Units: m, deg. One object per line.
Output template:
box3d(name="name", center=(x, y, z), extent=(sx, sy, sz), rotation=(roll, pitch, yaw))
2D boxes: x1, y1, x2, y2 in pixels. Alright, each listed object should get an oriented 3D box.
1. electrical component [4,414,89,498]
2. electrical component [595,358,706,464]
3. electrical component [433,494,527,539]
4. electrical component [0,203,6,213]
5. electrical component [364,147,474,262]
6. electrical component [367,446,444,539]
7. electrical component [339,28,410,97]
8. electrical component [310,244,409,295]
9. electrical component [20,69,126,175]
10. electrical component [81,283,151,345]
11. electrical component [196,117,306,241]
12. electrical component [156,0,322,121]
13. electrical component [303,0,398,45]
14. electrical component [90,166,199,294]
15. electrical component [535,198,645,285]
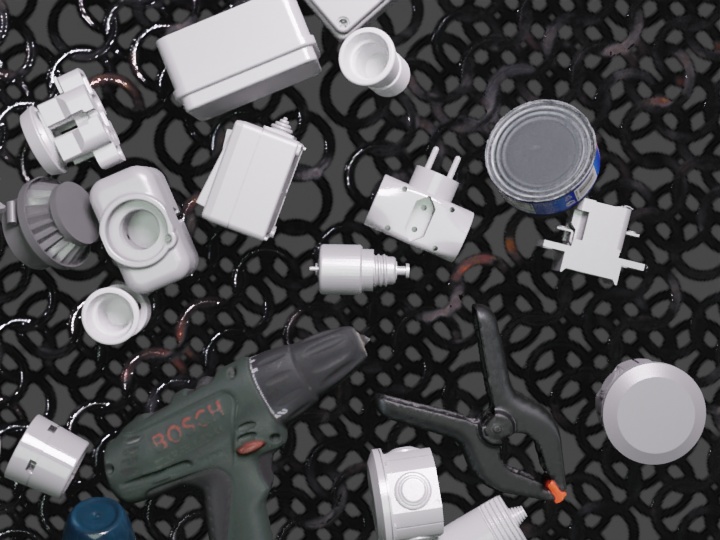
box3d(name="electrical component", center=(-0.250, 0.151, 0.863), extent=(0.047, 0.055, 0.055), rotation=(27, 94, -5))
box3d(name="electrical component", center=(0.229, 0.111, 0.857), extent=(0.080, 0.051, 0.080), rotation=(0, 94, 0))
box3d(name="electrical component", center=(0.098, 0.215, 0.870), extent=(0.081, 0.043, 0.043), rotation=(-31, 93, 2))
box3d(name="electrical component", center=(-0.329, -0.059, 0.854), extent=(0.081, 0.042, 0.063), rotation=(35, 95, -1))
box3d(name="electrical component", center=(0.054, -0.057, 0.850), extent=(0.077, 0.043, 0.079), rotation=(23, 93, -1))
box3d(name="electrical component", center=(0.035, 0.179, 0.851), extent=(0.051, 0.080, 0.080), rotation=(-8, 94, -4))
box3d(name="electrical component", center=(0.015, -0.157, 0.832), extent=(0.044, 0.065, 0.044), rotation=(-1, 85, 18))
box3d(name="electrical component", center=(0.000, 0.000, 0.856), extent=(0.078, 0.040, 0.040), rotation=(1, 94, 0))
box3d(name="electrical component", center=(-0.228, -0.110, 0.842), extent=(0.057, 0.058, 0.078), rotation=(-25, 94, -1))
box3d(name="electrical component", center=(-0.192, 0.034, 0.853), extent=(0.045, 0.055, 0.045), rotation=(0, 94, 0))
box3d(name="electrical component", center=(-0.083, -0.077, 0.841), extent=(0.061, 0.061, 0.096), rotation=(21, 94, -1))
box3d(name="electrical component", center=(-0.090, -0.163, 0.827), extent=(0.113, 0.078, 0.057), rotation=(-22, 91, 2))
box3d(name="electrical component", center=(-0.008, -0.249, 0.830), extent=(0.109, 0.056, 0.108), rotation=(-41, 93, 3))
box3d(name="electrical component", center=(-0.170, -0.032, 0.846), extent=(0.054, 0.059, 0.095), rotation=(-23, 94, 2))
box3d(name="electrical component", center=(0.184, -0.024, 0.853), extent=(0.081, 0.042, 0.063), rotation=(14, 91, -1))
